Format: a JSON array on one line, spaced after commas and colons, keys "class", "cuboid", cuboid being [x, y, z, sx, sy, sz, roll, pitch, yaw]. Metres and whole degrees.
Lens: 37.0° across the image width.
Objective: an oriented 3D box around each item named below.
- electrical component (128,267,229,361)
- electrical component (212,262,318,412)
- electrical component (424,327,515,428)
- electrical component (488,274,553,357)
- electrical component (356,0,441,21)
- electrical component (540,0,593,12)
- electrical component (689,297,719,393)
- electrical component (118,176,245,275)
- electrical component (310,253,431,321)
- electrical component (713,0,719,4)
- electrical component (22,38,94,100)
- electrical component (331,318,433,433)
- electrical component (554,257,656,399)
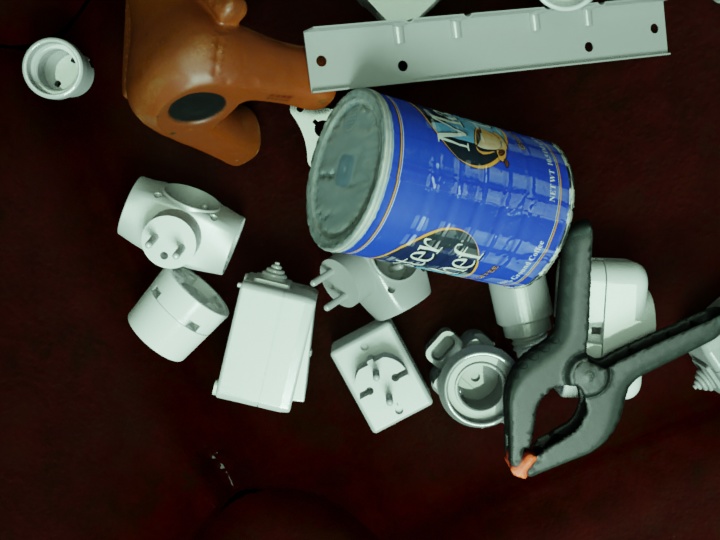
[{"class": "electrical component", "cuboid": [-0.127, 0.030, 0.744, 0.055, 0.055, 0.047, 42, 98, -5]}, {"class": "electrical component", "cuboid": [-0.059, 0.043, 0.742, 0.061, 0.061, 0.096, 14, 96, -2]}, {"class": "electrical component", "cuboid": [0.082, 0.077, 0.750, 0.078, 0.057, 0.058, 42, 95, -5]}, {"class": "electrical component", "cuboid": [0.116, 0.033, 0.754, 0.040, 0.040, 0.078, -13, 96, 1]}, {"class": "electrical component", "cuboid": [-0.001, -0.257, 0.709, 0.105, 0.060, 0.186, -44, 95, 4]}, {"class": "electrical component", "cuboid": [0.136, -0.197, 0.689, 0.066, 0.055, 0.048, 21, 136, 7]}, {"class": "electrical component", "cuboid": [0.267, 0.047, 0.746, 0.096, 0.061, 0.061, -35, 96, 3]}, {"class": "electrical component", "cuboid": [-0.124, -0.025, 0.725, 0.077, 0.079, 0.044, 22, 109, -3]}, {"class": "electrical component", "cuboid": [0.000, 0.000, 0.736, 0.079, 0.044, 0.077, -33, 97, -34]}, {"class": "electrical component", "cuboid": [0.270, -0.208, 0.728, 0.078, 0.040, 0.040, -14, 96, 1]}, {"class": "electrical component", "cuboid": [-0.202, -0.135, 0.728, 0.040, 0.046, 0.040, 0, 96, -1]}, {"class": "electrical component", "cuboid": [0.015, 0.074, 0.739, 0.047, 0.076, 0.065, -28, 96, 3]}, {"class": "electrical component", "cuboid": [0.169, 0.040, 0.748, 0.059, 0.053, 0.095, 2, 96, -1]}]
